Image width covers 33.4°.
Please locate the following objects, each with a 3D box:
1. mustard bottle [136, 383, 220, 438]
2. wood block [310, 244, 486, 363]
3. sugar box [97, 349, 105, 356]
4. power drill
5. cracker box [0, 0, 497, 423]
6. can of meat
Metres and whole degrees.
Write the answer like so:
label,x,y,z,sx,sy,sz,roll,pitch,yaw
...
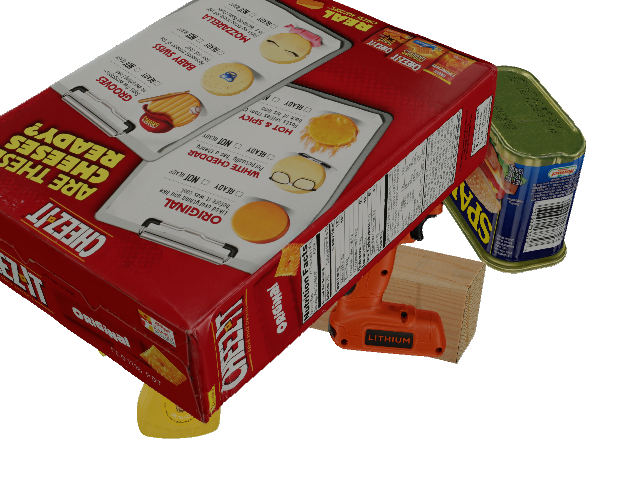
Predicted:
label,x,y,z,sx,sy,sz,roll,pitch,yaw
mustard bottle,-0.160,0.132,1.234,0.096,0.192,0.058,0,18,-16
wood block,0.068,0.057,1.184,0.206,0.091,0.090,13,23,18
sugar box,-0.187,-0.001,0.907,0.048,0.176,0.093,-14,28,-23
power drill,0.081,0.005,0.926,0.184,0.188,0.057,5,16,2
cracker box,-0.043,-0.036,0.510,0.164,0.072,0.213,29,53,28
can of meat,0.114,-0.045,0.649,0.057,0.084,0.102,-10,42,-15
